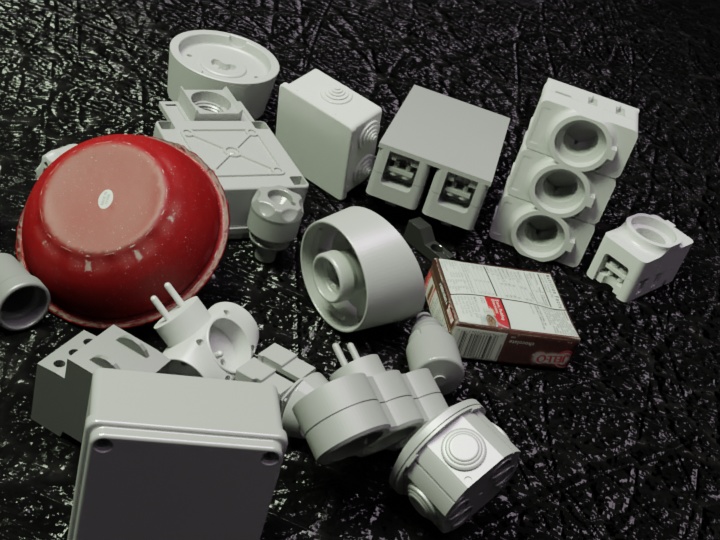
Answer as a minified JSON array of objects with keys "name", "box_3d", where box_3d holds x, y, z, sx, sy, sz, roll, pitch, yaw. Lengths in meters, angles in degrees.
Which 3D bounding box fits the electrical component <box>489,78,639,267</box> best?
[{"name":"electrical component","box_3d":[0.187,-0.086,0.995,0.089,0.150,0.061,20,33,3]}]

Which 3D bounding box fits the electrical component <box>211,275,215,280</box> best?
[{"name":"electrical component","box_3d":[-0.144,-0.013,0.835,0.066,0.047,0.077,-20,51,-42]}]

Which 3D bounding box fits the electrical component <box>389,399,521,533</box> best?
[{"name":"electrical component","box_3d":[0.063,0.128,0.704,0.080,0.080,0.051,-20,55,-42]}]

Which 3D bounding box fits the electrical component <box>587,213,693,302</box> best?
[{"name":"electrical component","box_3d":[0.267,-0.015,1.017,0.089,0.055,0.050,-19,48,-41]}]

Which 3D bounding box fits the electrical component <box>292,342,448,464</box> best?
[{"name":"electrical component","box_3d":[0.004,0.080,0.717,0.138,0.052,0.073,5,54,-58]}]

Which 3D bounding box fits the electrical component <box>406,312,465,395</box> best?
[{"name":"electrical component","box_3d":[0.055,0.062,0.826,0.040,0.040,0.078,8,36,-14]}]

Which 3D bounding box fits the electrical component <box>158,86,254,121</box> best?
[{"name":"electrical component","box_3d":[-0.141,-0.130,0.984,0.081,0.063,0.042,-5,42,-30]}]

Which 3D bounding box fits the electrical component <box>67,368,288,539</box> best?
[{"name":"electrical component","box_3d":[-0.106,0.117,0.616,0.109,0.108,0.056,7,33,-15]}]

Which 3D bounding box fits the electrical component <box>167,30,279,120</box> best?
[{"name":"electrical component","box_3d":[-0.139,-0.185,1.065,0.108,0.060,0.108,12,35,-9]}]

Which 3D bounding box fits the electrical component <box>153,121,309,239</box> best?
[{"name":"electrical component","box_3d":[-0.116,-0.080,0.932,0.109,0.056,0.108,-4,41,-30]}]

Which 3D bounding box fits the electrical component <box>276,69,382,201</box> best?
[{"name":"electrical component","box_3d":[-0.030,-0.128,1.003,0.100,0.099,0.048,34,50,22]}]

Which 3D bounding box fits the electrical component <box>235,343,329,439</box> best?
[{"name":"electrical component","box_3d":[-0.052,0.085,0.741,0.055,0.048,0.066,26,34,24]}]

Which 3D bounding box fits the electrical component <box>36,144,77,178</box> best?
[{"name":"electrical component","box_3d":[-0.234,-0.084,0.896,0.043,0.043,0.062,32,35,19]}]

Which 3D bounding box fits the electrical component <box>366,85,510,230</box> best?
[{"name":"electrical component","box_3d":[0.078,-0.109,1.044,0.105,0.060,0.186,20,28,3]}]

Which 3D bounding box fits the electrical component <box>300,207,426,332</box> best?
[{"name":"electrical component","box_3d":[0.000,0.000,0.841,0.064,0.099,0.099,-18,48,-33]}]

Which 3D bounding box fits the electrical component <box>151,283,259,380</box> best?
[{"name":"electrical component","box_3d":[-0.116,0.045,0.748,0.079,0.044,0.077,55,34,-13]}]

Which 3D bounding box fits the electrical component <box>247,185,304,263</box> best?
[{"name":"electrical component","box_3d":[-0.072,-0.035,0.884,0.043,0.062,0.043,12,35,-9]}]

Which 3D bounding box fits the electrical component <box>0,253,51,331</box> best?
[{"name":"electrical component","box_3d":[-0.246,0.014,0.757,0.040,0.040,0.046,-15,41,-39]}]
